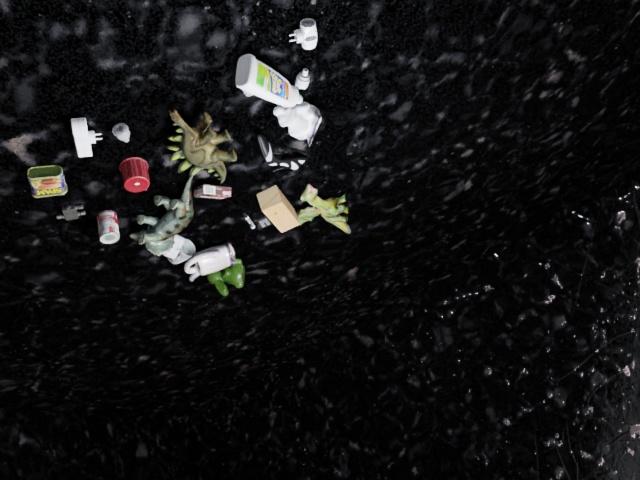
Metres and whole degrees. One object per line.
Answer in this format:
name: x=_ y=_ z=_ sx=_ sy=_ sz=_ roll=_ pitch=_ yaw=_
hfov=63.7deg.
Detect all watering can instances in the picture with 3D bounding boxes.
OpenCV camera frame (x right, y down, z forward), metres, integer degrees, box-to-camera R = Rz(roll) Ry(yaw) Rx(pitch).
watering can: x=-0.483 y=0.101 z=2.252 sx=0.225 sy=0.105 sz=0.342 roll=-18 pitch=168 yaw=-19

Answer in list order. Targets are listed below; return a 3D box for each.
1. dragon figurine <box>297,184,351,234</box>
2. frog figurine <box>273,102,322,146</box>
dragon figurine: x=0.007 y=-0.114 z=2.261 sx=0.242 sy=0.125 sz=0.401 roll=-5 pitch=148 yaw=6
frog figurine: x=-0.080 y=-0.408 z=1.733 sx=0.159 sy=0.125 sz=0.134 roll=24 pitch=147 yaw=-4
